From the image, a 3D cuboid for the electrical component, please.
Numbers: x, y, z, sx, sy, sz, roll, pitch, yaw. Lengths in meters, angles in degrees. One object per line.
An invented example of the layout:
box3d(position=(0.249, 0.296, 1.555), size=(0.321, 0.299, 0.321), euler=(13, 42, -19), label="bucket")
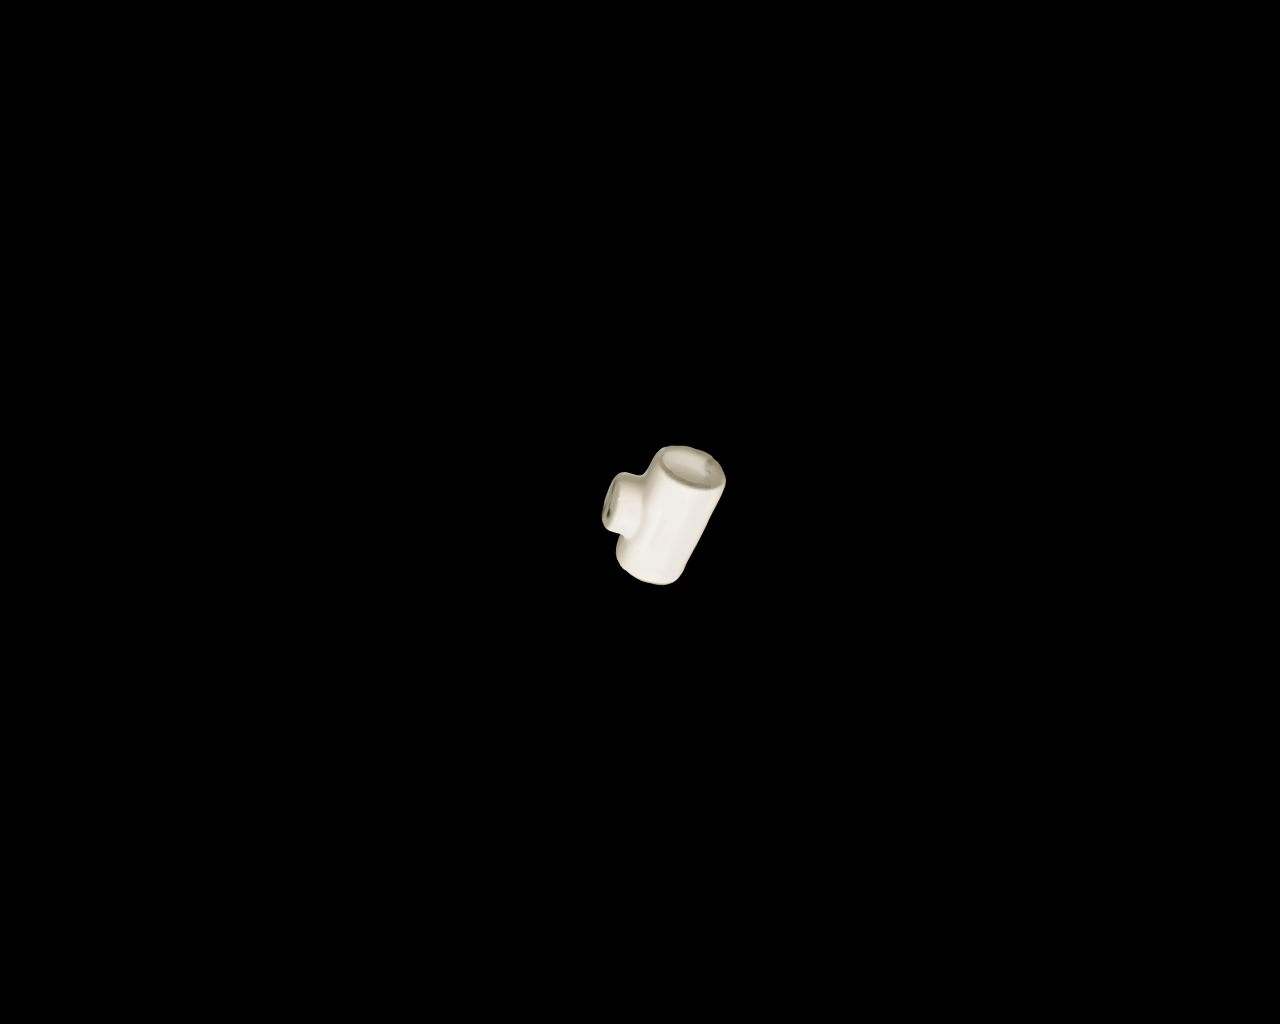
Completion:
box3d(position=(0.001, -0.003, 0.650), size=(0.079, 0.077, 0.043), euler=(15, 36, -11), label="electrical component")
